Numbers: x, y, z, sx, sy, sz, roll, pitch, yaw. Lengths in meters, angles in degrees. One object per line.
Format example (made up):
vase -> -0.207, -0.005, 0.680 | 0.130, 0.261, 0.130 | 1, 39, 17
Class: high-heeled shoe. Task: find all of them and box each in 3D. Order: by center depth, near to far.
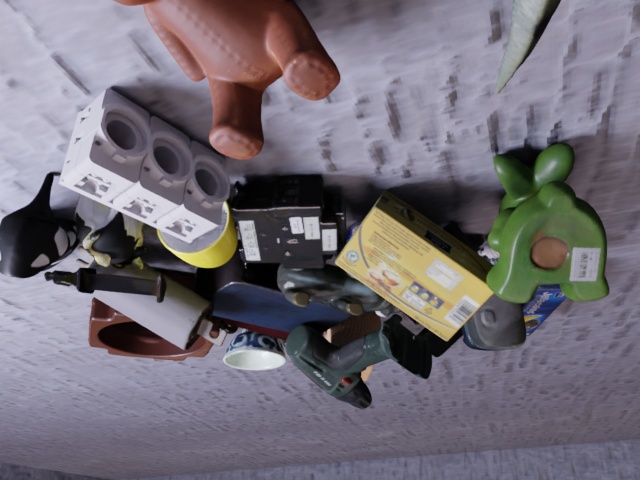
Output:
high-heeled shoe -> -0.347, 0.026, 0.655 | 0.086, 0.145, 0.248 | 12, 145, -19

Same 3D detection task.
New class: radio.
radio -> -0.067, 0.081, 0.836 | 0.229, 0.073, 0.131 | 18, 144, -31

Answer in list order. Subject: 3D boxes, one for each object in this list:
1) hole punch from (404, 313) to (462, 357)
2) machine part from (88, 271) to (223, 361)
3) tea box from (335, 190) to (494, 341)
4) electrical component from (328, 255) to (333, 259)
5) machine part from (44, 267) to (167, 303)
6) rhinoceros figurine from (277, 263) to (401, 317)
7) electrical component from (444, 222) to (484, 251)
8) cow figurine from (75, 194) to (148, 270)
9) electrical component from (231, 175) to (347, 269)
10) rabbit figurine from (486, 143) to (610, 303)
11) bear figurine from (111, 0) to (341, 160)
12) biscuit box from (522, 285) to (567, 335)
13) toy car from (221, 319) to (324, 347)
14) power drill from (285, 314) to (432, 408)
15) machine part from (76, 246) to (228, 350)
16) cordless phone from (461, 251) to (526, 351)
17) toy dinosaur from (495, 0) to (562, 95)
hole punch -> 0.202, 0.124, 0.922 | 0.116, 0.092, 0.142 | -41, 137, 5
machine part -> -0.272, 0.128, 0.893 | 0.201, 0.087, 0.201 | 9, 149, -19
tea box -> 0.117, 0.030, 0.654 | 0.170, 0.068, 0.098 | 37, 119, 2
electrical component -> -0.002, -0.002, 0.741 | 0.063, 0.021, 0.094 | -22, 140, 30
machine part -> -0.266, 0.054, 0.683 | 0.139, 0.039, 0.084 | 7, 166, -6
rhinoceros figurine -> 0.034, 0.069, 0.753 | 0.190, 0.073, 0.112 | 10, 169, -14
electrical component -> 0.173, 0.014, 0.744 | 0.119, 0.048, 0.074 | -30, 165, -29
cow figurine -> -0.250, -0.002, 0.658 | 0.068, 0.098, 0.167 | -1, 156, -7
electrical component -> -0.034, -0.019, 0.657 | 0.134, 0.058, 0.114 | 0, 139, 0
rabbit figurine -> 0.237, -0.024, 0.611 | 0.121, 0.170, 0.159 | -10, 107, 10
bear figurine -> -0.094, -0.163, 0.366 | 0.120, 0.132, 0.195 | -32, 145, 28
biscuit box -> 0.346, 0.097, 0.887 | 0.059, 0.063, 0.202 | -2, 150, -1
toy car -> -0.084, 0.145, 0.961 | 0.202, 0.053, 0.089 | 21, 127, -32
power drill -> 0.073, 0.197, 0.861 | 0.207, 0.086, 0.231 | -21, 130, 41
machine part -> -0.239, 0.081, 0.754 | 0.243, 0.079, 0.079 | 29, 147, 3
cordless phone -> 0.291, 0.079, 0.771 | 0.184, 0.146, 0.088 | -13, 158, 21
toy dinosaur -> 0.108, -0.237, 0.264 | 0.192, 0.131, 0.404 | -19, 152, 28
